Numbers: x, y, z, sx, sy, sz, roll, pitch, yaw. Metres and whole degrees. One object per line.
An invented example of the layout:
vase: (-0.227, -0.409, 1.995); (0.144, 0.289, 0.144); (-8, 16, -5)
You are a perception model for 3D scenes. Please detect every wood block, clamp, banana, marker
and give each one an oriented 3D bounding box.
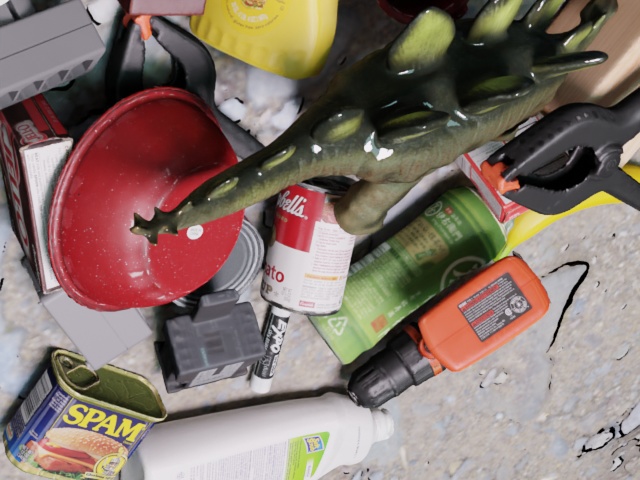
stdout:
wood block: (0.264, -0.173, 0.869); (0.090, 0.091, 0.206); (32, 101, -40)
clamp: (0.218, -0.076, 0.814); (0.209, 0.036, 0.165); (-8, 130, -29)
banana: (0.243, -0.038, 0.984); (0.197, 0.037, 0.070); (-19, 146, -16)
clamp: (-0.112, -0.082, 0.754); (0.120, 0.039, 0.171); (-38, 129, -14)
marker: (-0.038, 0.077, 0.910); (0.020, 0.020, 0.121); (1, 118, -30)

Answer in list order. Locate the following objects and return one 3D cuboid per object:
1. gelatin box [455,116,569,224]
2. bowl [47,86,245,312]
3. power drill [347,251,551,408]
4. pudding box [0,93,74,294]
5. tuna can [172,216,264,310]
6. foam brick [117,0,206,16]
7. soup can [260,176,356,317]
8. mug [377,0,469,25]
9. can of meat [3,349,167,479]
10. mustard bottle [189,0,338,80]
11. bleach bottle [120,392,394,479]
gelatin box: (0.158, -0.066, 0.880); (0.073, 0.089, 0.030); (-27, 154, -11)
bowl: (-0.100, -0.017, 0.707); (0.161, 0.055, 0.162); (-34, 137, -39)
power drill: (0.108, 0.080, 0.905); (0.184, 0.057, 0.188); (-35, 175, -9)
pudding box: (-0.186, -0.035, 0.710); (0.039, 0.090, 0.113); (-16, 126, -20)
tuna can: (-0.089, 0.010, 0.830); (0.086, 0.034, 0.086); (-14, 126, -21)
foam brick: (-0.101, -0.189, 0.683); (0.052, 0.051, 0.078); (-4, 121, -28)
soup can: (-0.005, 0.001, 0.836); (0.068, 0.069, 0.102); (3, 108, -30)
mug: (0.065, -0.200, 0.748); (0.093, 0.082, 0.117); (-46, 130, 4)
can of meat: (-0.189, 0.145, 0.848); (0.102, 0.057, 0.084); (27, 107, -38)
mustard bottle: (-0.015, -0.209, 0.693); (0.058, 0.096, 0.192); (-25, 139, -62)
bleach bottle: (-0.048, 0.194, 0.954); (0.250, 0.068, 0.103); (-7, 124, -28)
